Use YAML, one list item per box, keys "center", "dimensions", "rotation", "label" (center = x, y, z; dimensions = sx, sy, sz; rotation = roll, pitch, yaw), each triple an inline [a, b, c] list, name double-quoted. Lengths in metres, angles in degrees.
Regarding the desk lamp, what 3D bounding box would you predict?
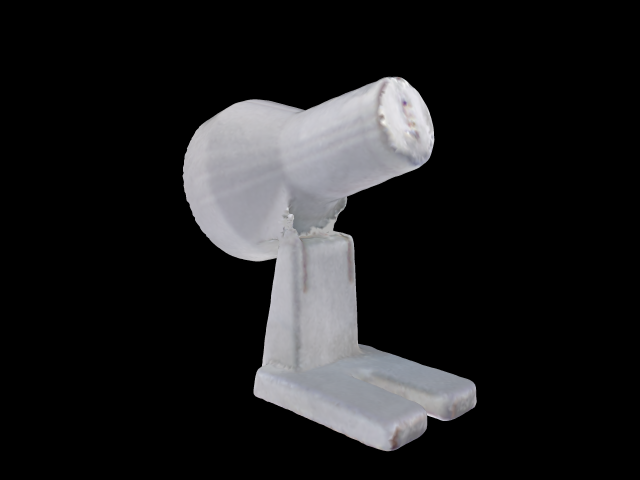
- center: [0.004, 0.001, 0.400]
  dimensions: [0.202, 0.213, 0.118]
  rotation: [8, 12, 43]
  label: "desk lamp"
